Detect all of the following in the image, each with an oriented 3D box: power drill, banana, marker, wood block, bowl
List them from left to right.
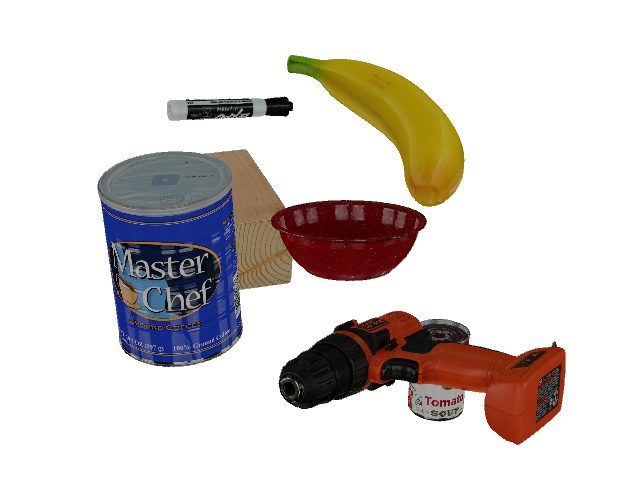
[{"bbox_3d":[-0.083,-0.124,1.003,0.121,0.020,0.020,-5,2,-22],"label":"marker"},{"bbox_3d":[-0.107,-0.029,1.324,0.090,0.090,0.206,-7,30,-18],"label":"wood block"},{"bbox_3d":[0.030,0.003,1.107,0.162,0.055,0.162,-1,16,0],"label":"bowl"},{"bbox_3d":[0.046,-0.071,0.666,0.069,0.037,0.198,-13,34,-21],"label":"banana"},{"bbox_3d":[0.083,0.105,0.837,0.188,0.057,0.184,11,17,32],"label":"power drill"}]

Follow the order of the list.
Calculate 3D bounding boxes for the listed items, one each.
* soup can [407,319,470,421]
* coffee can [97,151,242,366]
[{"bbox_3d":[0.139,0.153,1.260,0.068,0.102,0.068,1,21,-1],"label":"soup can"},{"bbox_3d":[-0.116,0.014,0.845,0.103,0.140,0.103,-1,29,1],"label":"coffee can"}]
